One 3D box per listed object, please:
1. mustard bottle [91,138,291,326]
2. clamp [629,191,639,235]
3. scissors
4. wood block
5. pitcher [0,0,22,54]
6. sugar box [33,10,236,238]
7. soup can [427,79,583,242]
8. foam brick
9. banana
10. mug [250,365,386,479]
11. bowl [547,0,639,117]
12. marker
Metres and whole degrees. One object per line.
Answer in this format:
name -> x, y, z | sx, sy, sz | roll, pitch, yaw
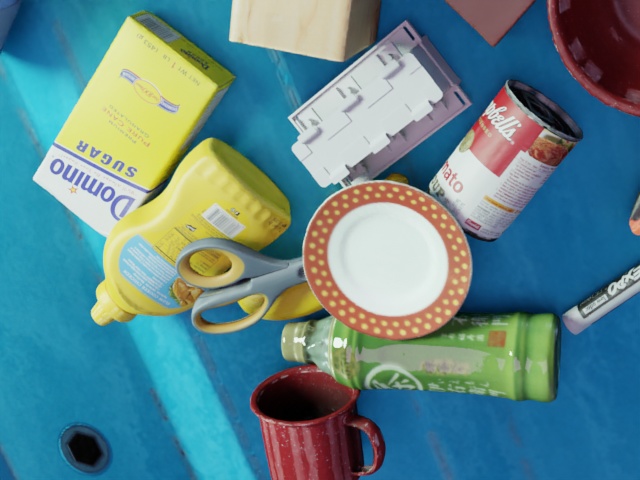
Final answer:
mustard bottle -> -0.121, 0.009, 0.880 | 0.192, 0.058, 0.096 | -41, 118, 19
clamp -> 0.315, -0.057, 0.740 | 0.210, 0.036, 0.164 | -42, 87, 25
scissors -> -0.027, 0.012, 0.835 | 0.202, 0.016, 0.096 | -30, 117, 19
wood block -> 0.000, -0.241, 0.747 | 0.090, 0.090, 0.206 | 13, 113, 14
pitcher -> -0.263, -0.240, 0.808 | 0.145, 0.149, 0.243 | 25, 119, -8
sugar box -> -0.156, -0.090, 0.877 | 0.093, 0.048, 0.176 | 38, 115, 1
soup can -> 0.134, -0.057, 0.783 | 0.068, 0.068, 0.102 | 37, 116, 2
foam brick -> 0.115, -0.185, 0.753 | 0.078, 0.051, 0.053 | 43, 116, -1
banana -> 0.001, 0.018, 0.870 | 0.198, 0.037, 0.069 | -29, 99, 25
mug -> 0.003, 0.164, 0.892 | 0.117, 0.093, 0.081 | 6, 117, 32
bowl -> 0.237, -0.164, 0.713 | 0.162, 0.055, 0.162 | 9, 116, 19
marker -> 0.237, 0.032, 0.809 | 0.121, 0.020, 0.020 | -39, 94, 25
